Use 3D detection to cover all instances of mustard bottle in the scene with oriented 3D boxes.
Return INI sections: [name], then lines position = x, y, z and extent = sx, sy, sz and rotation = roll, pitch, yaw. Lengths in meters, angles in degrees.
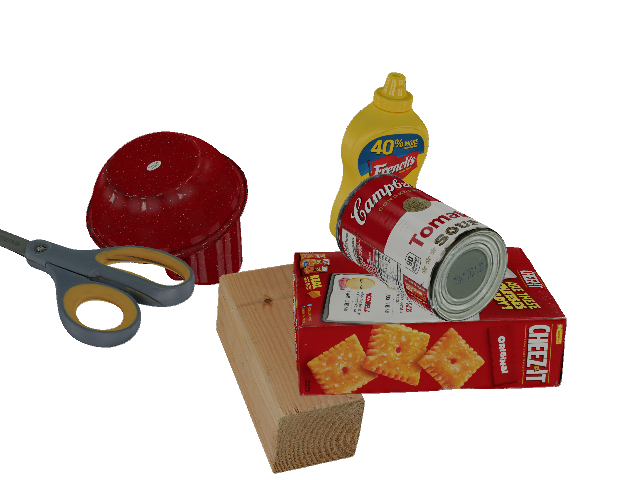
[mustard bottle]
position = 0.067, -0.088, 1.143
extent = 0.096, 0.192, 0.058
rotation = -6, 32, -23

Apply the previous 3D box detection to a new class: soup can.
[soup can]
position = 0.066, 0.004, 0.716
extent = 0.068, 0.068, 0.102
rotation = 0, 23, -39

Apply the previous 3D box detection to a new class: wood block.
[wood block]
position = -0.036, 0.128, 1.115
extent = 0.090, 0.090, 0.206
rotation = -9, 42, -19

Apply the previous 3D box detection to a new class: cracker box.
[cracker box]
position = 0.084, 0.067, 0.917
extent = 0.213, 0.072, 0.164
rotation = -1, 20, -2

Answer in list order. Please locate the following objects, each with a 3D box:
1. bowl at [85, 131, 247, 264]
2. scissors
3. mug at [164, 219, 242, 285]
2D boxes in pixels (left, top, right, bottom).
[bowl]
position = -0.153, -0.054, 1.022
extent = 0.162, 0.162, 0.055
rotation = 0, -42, 11
[scissors]
position = -0.182, 0.022, 0.690
extent = 0.202, 0.016, 0.096
rotation = 9, 39, 11
[mug]
position = -0.138, 0.003, 1.212
extent = 0.093, 0.081, 0.117
rotation = 16, 38, 24
